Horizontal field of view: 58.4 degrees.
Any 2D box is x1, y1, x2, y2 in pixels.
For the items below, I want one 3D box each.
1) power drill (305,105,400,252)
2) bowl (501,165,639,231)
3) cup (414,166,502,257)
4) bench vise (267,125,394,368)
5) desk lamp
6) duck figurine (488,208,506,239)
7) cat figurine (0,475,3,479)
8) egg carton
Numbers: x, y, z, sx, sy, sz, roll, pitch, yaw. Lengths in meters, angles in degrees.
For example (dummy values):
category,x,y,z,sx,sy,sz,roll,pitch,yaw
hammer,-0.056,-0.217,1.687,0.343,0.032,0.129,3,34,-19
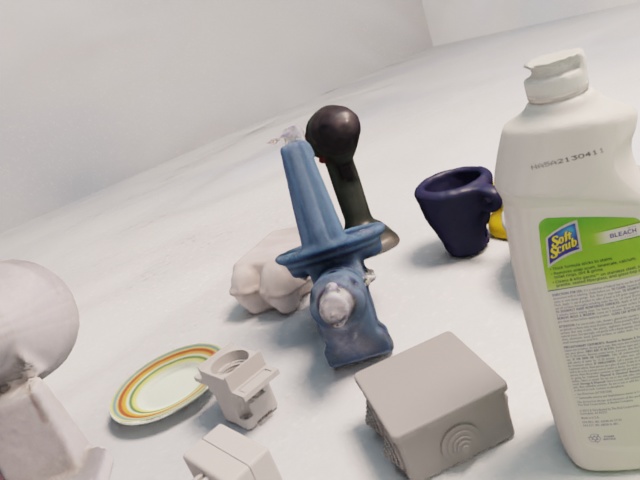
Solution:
category,x,y,z,sx,sy,sz,roll,pitch,yaw
power drill,0.038,-0.085,0.777,0.075,0.209,0.229,-22,20,-6
bowl,0.267,-0.008,0.558,0.167,0.075,0.167,-17,20,7
cup,0.173,-0.028,0.667,0.092,0.095,0.117,-29,22,-22
bench vise,0.016,-0.003,0.567,0.121,0.220,0.207,-24,20,-10
desk lamp,-0.263,0.135,0.483,0.118,0.214,0.203,-22,20,-5
duck figurine,0.245,-0.053,0.678,0.104,0.086,0.078,-6,24,34
cat figurine,-0.332,0.185,0.557,0.128,0.118,0.067,-20,20,-1
egg carton,-0.043,0.035,0.746,0.107,0.069,0.150,-6,24,33
